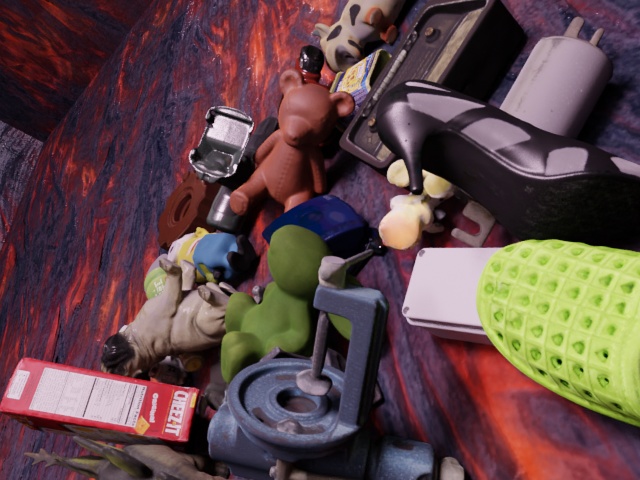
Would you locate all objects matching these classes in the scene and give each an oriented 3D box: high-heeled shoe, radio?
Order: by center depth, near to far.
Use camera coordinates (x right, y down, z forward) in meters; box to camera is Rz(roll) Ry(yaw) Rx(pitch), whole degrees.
[{"bbox_3d":[0.170,-0.076,0.456,0.086,0.249,0.145,97,-179,-48],"label":"high-heeled shoe"},{"bbox_3d":[0.128,-0.181,0.658,0.229,0.073,0.131,-56,34,3],"label":"radio"}]

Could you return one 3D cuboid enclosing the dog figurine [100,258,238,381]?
[{"bbox_3d":[-0.196,0.141,0.751,0.172,0.121,0.190,29,90,18],"label":"dog figurine"}]

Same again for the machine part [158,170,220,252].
[{"bbox_3d":[-0.253,-0.054,1.047,0.179,0.056,0.179,-30,46,36],"label":"machine part"}]

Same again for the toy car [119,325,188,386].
[{"bbox_3d":[-0.281,0.190,0.888,0.202,0.073,0.056,12,76,53],"label":"toy car"}]

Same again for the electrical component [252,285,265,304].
[{"bbox_3d":[-0.051,0.085,0.710,0.078,0.045,0.102,-57,35,5],"label":"electrical component"}]

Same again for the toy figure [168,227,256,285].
[{"bbox_3d":[-0.178,0.033,0.872,0.180,0.089,0.082,-1,23,41],"label":"toy figure"}]

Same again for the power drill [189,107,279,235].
[{"bbox_3d":[-0.129,-0.133,0.854,0.207,0.086,0.232,95,-164,-79],"label":"power drill"}]

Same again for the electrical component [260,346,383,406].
[{"bbox_3d":[-0.003,0.147,0.544,0.075,0.119,0.048,-41,41,20],"label":"electrical component"}]

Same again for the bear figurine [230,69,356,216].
[{"bbox_3d":[-0.035,-0.117,0.733,0.132,0.120,0.195,-63,-1,-41],"label":"bear figurine"}]

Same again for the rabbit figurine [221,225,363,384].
[{"bbox_3d":[-0.022,0.071,0.578,0.121,0.159,0.170,-80,5,-66],"label":"rabbit figurine"}]

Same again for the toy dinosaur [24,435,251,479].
[{"bbox_3d":[-0.195,0.281,0.614,0.472,0.198,0.105,-16,50,42],"label":"toy dinosaur"}]

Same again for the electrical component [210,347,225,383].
[{"bbox_3d":[-0.127,0.186,0.750,0.063,0.021,0.094,-34,42,31],"label":"electrical component"}]

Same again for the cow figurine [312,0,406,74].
[{"bbox_3d":[0.068,-0.353,0.849,0.127,0.085,0.195,34,95,49],"label":"cow figurine"}]

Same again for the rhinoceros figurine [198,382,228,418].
[{"bbox_3d":[-0.074,0.205,0.638,0.191,0.073,0.112,12,86,51],"label":"rhinoceros figurine"}]

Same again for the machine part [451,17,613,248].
[{"bbox_3d":[0.202,-0.100,0.511,0.079,0.079,0.243,27,87,55],"label":"machine part"}]

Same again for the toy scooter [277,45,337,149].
[{"bbox_3d":[-0.026,-0.204,0.861,0.135,0.075,0.184,133,136,-53],"label":"toy scooter"}]

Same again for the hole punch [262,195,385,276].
[{"bbox_3d":[-0.001,-0.002,0.680,0.116,0.092,0.142,-51,32,5],"label":"hole punch"}]

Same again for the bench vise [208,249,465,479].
[{"bbox_3d":[0.019,0.133,0.440,0.224,0.129,0.240,13,108,19],"label":"bench vise"}]

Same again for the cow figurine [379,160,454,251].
[{"bbox_3d":[0.121,-0.065,0.580,0.068,0.098,0.167,31,98,23],"label":"cow figurine"}]
